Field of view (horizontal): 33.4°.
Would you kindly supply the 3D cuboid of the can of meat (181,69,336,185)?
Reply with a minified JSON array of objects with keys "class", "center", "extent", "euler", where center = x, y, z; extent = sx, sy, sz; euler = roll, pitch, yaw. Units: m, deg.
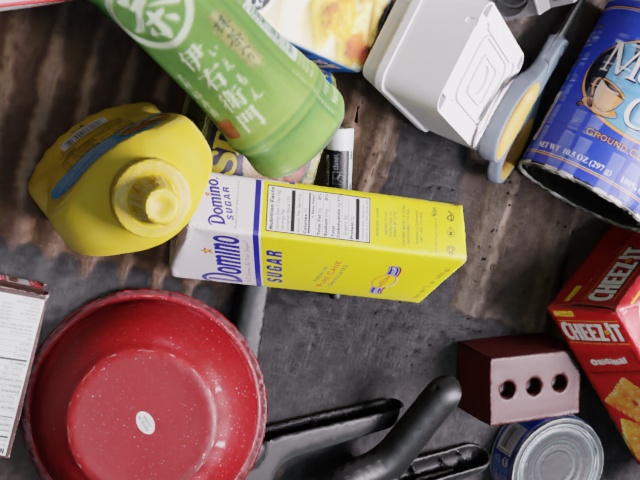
[{"class":"can of meat","center":[-0.044,-0.074,0.695],"extent":[0.083,0.058,0.102],"euler":[14,95,-25]}]

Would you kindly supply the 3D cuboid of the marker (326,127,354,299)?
[{"class":"marker","center":[0.012,-0.018,0.746],"extent":[0.020,0.020,0.121],"euler":[-3,101,-20]}]

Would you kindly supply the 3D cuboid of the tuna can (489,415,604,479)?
[{"class":"tuna can","center":[0.178,0.174,0.837],"extent":[0.086,0.034,0.086],"euler":[-4,102,-20]}]

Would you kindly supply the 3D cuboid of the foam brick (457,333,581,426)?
[{"class":"foam brick","center":[0.148,0.103,0.802],"extent":[0.078,0.051,0.053],"euler":[-5,102,-19]}]

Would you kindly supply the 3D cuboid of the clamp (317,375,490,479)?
[{"class":"clamp","center":[0.052,0.179,0.782],"extent":[0.171,0.039,0.120],"euler":[-38,132,2]}]

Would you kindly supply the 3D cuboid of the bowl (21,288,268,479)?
[{"class":"bowl","center":[-0.112,0.113,0.681],"extent":[0.162,0.055,0.162],"euler":[0,90,-6]}]

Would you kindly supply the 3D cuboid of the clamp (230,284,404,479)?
[{"class":"clamp","center":[-0.047,0.142,0.746],"extent":[0.164,0.036,0.210],"euler":[39,83,-21]}]

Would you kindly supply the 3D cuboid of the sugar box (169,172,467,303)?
[{"class":"sugar box","center":[-0.005,0.001,0.684],"extent":[0.176,0.093,0.048],"euler":[4,68,-13]}]

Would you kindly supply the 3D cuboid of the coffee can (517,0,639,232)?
[{"class":"coffee can","center":[0.220,-0.091,0.763],"extent":[0.102,0.103,0.140],"euler":[29,90,-23]}]

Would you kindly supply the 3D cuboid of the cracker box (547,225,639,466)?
[{"class":"cracker box","center":[0.284,0.081,0.812],"extent":[0.164,0.072,0.213],"euler":[-45,114,-29]}]

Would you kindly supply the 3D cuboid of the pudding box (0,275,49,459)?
[{"class":"pudding box","center":[-0.226,0.074,0.666],"extent":[0.090,0.039,0.113],"euler":[13,98,-23]}]

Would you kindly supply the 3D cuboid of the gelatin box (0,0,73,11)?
[{"class":"gelatin box","center":[-0.189,-0.148,0.616],"extent":[0.089,0.073,0.030],"euler":[-12,104,-18]}]

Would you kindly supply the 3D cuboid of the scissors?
[{"class":"scissors","center":[0.164,-0.120,0.776],"extent":[0.201,0.016,0.096],"euler":[-53,158,-29]}]

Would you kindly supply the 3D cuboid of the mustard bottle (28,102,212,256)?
[{"class":"mustard bottle","center":[-0.110,-0.034,0.603],"extent":[0.096,0.192,0.058],"euler":[-36,110,-11]}]
